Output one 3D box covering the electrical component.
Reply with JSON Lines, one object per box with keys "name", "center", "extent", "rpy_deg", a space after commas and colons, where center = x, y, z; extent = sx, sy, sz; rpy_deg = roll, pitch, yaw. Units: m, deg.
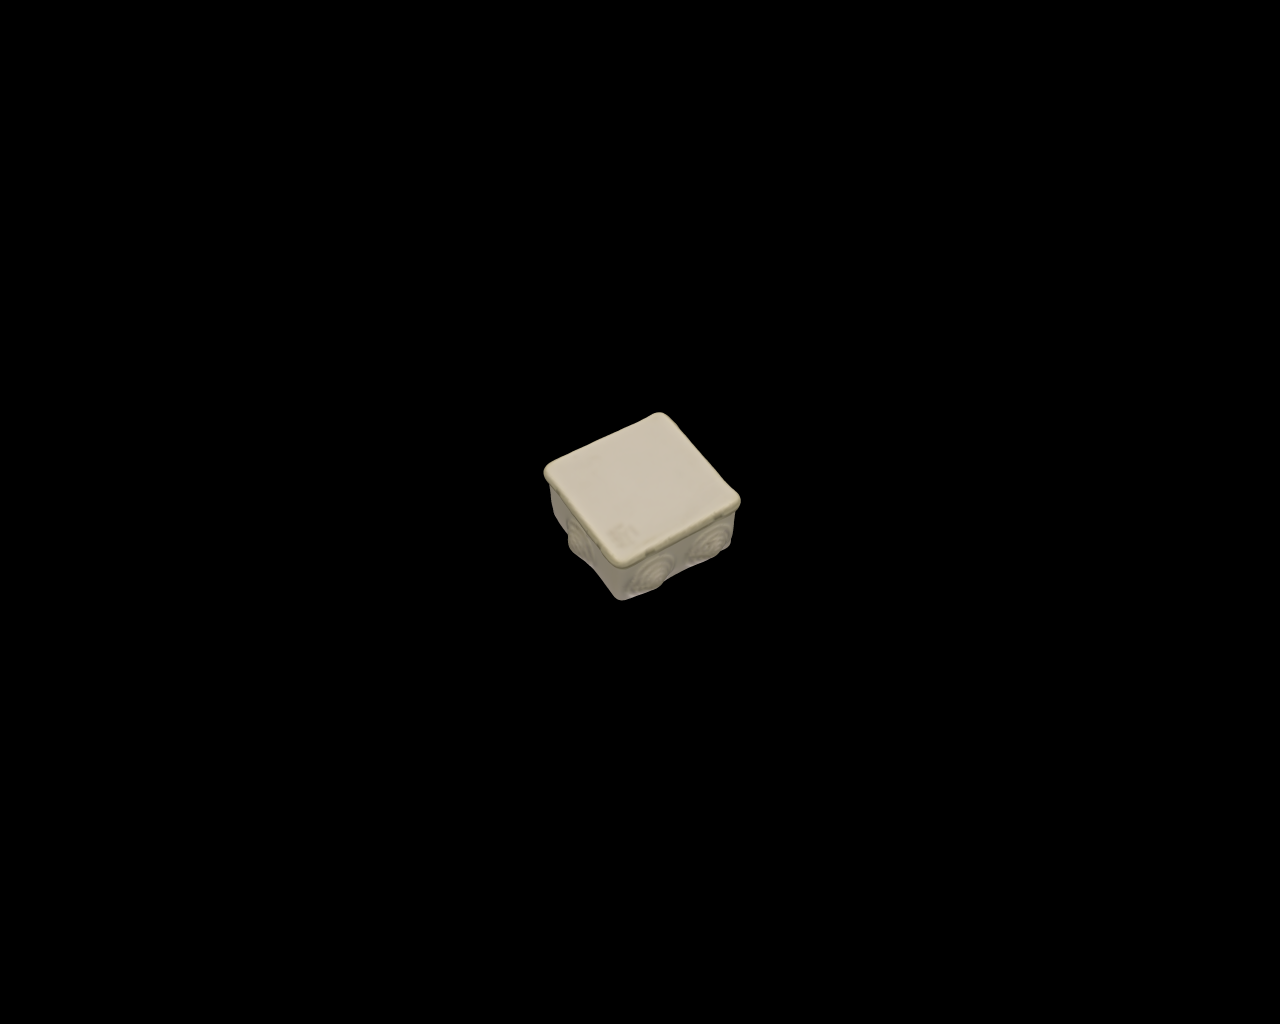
{"name": "electrical component", "center": [0.001, -0.003, 0.650], "extent": [0.100, 0.100, 0.048], "rpy_deg": [-27, -33, -19]}
